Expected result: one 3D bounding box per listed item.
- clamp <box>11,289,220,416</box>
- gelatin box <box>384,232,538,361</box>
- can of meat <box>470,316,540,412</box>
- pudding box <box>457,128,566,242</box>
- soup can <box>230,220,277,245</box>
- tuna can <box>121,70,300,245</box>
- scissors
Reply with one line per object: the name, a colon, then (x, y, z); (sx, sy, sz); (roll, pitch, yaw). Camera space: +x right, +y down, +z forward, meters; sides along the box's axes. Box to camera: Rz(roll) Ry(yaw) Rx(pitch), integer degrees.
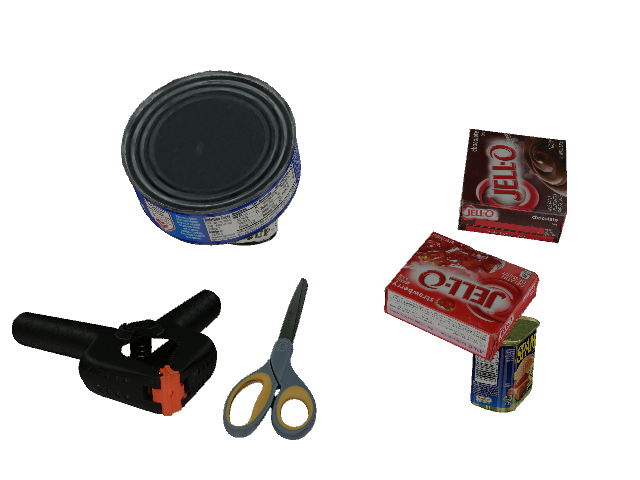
clamp: (-0.122, 0.075, 0.774); (0.164, 0.036, 0.210); (-9, 14, -26)
gelatin box: (0.102, 0.038, 0.772); (0.089, 0.030, 0.073); (23, 47, 23)
can of meat: (0.206, 0.136, 1.197); (0.058, 0.084, 0.101); (8, 15, 27)
pudding box: (0.172, -0.050, 0.955); (0.090, 0.039, 0.113); (8, 40, 6)
soup can: (-0.073, -0.055, 1.017); (0.068, 0.102, 0.068); (2, 26, -1)
tuna can: (-0.053, -0.041, 0.529); (0.086, 0.086, 0.034); (0, -32, 7)
scissors: (-0.023, 0.119, 1.048); (0.096, 0.016, 0.201); (20, 50, 19)
